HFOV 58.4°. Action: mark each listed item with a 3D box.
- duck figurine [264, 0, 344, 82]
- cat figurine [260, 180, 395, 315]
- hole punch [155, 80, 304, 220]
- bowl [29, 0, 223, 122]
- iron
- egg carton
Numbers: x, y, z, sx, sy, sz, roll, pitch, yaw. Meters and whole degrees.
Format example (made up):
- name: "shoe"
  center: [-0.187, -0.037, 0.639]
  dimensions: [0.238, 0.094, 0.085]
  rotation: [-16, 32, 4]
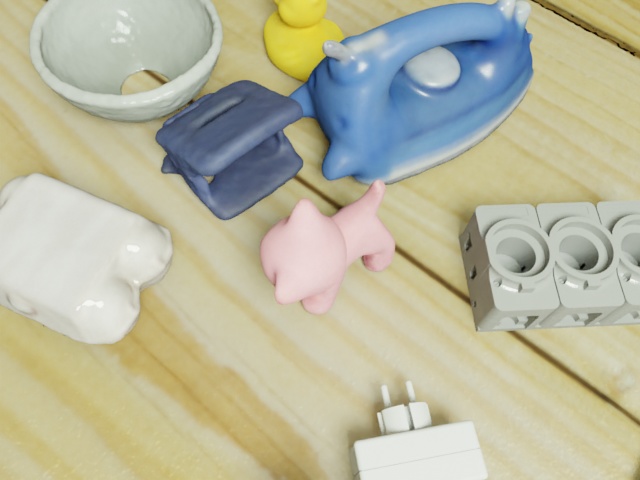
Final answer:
- name: "duck figurine"
  center: [-0.013, -0.211, 0.556]
  dimensions: [0.078, 0.086, 0.104]
  rotation: [-35, 70, -18]
- name: "cat figurine"
  center: [0.004, 0.002, 0.430]
  dimensions: [0.128, 0.118, 0.067]
  rotation: [-38, 71, -19]
- name: "hole punch"
  center: [-0.079, -0.089, 0.487]
  dimensions: [0.109, 0.091, 0.101]
  rotation: [-38, 71, -19]
- name: "bowl"
  center: [-0.171, -0.168, 0.532]
  dimensions: [0.167, 0.075, 0.167]
  rotation: [1, 63, -2]
- name: "iron"
  center: [0.103, -0.152, 0.500]
  dimensions: [0.258, 0.141, 0.118]
  rotation: [-23, 66, -14]
- name: "egg carton"
  center: [-0.195, 0.014, 0.441]
  dimensions: [0.150, 0.069, 0.107]
  rotation: [21, 64, 8]
